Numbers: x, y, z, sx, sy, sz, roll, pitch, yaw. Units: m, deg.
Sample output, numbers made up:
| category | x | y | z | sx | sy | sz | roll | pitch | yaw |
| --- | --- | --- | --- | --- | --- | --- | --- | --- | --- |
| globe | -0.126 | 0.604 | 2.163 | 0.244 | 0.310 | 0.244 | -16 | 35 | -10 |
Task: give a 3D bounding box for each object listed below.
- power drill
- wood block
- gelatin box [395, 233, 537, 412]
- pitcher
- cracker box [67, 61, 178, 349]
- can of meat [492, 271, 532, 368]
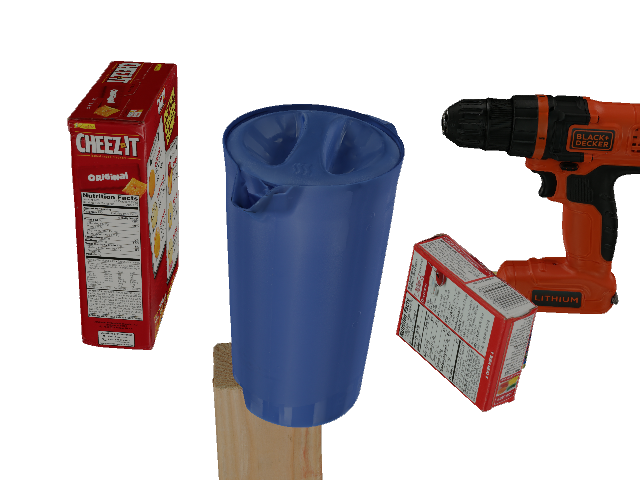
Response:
| category | x | y | z | sx | sy | sz | roll | pitch | yaw |
| --- | --- | --- | --- | --- | --- | --- | --- | --- | --- |
| power drill | 0.189 | -0.031 | 0.894 | 0.184 | 0.188 | 0.057 | 4 | 29 | 5 |
| wood block | -0.045 | 0.199 | 0.937 | 0.090 | 0.206 | 0.091 | -2 | 19 | -4 |
| gelatin box | 0.088 | 0.049 | 0.658 | 0.030 | 0.073 | 0.089 | -16 | 40 | -31 |
| pitcher | -0.006 | 0.020 | 0.845 | 0.149 | 0.243 | 0.145 | -2 | 33 | -10 |
| cracker box | -0.172 | -0.035 | 0.955 | 0.072 | 0.214 | 0.164 | 3 | 26 | 1 |
| can of meat | 0.198 | 0.088 | 1.190 | 0.057 | 0.084 | 0.102 | 5 | 13 | -17 |
